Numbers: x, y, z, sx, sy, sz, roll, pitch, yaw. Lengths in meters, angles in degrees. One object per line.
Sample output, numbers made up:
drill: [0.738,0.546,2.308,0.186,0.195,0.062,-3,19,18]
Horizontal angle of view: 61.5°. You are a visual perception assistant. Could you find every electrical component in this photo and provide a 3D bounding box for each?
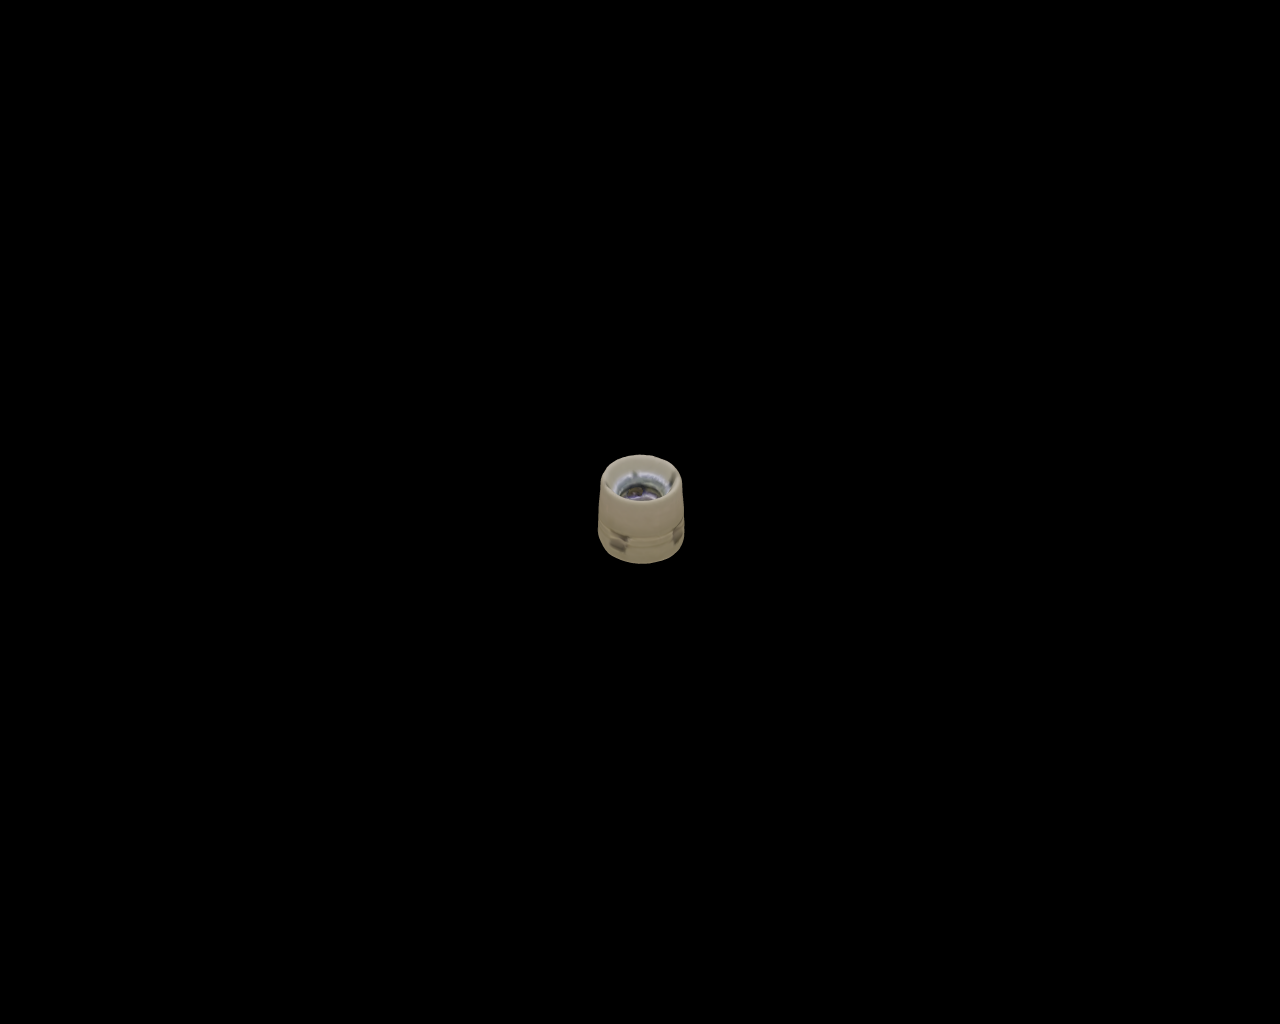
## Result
electrical component: [0.001,-0.003,0.650,0.055,0.047,0.055,0,39,0]
